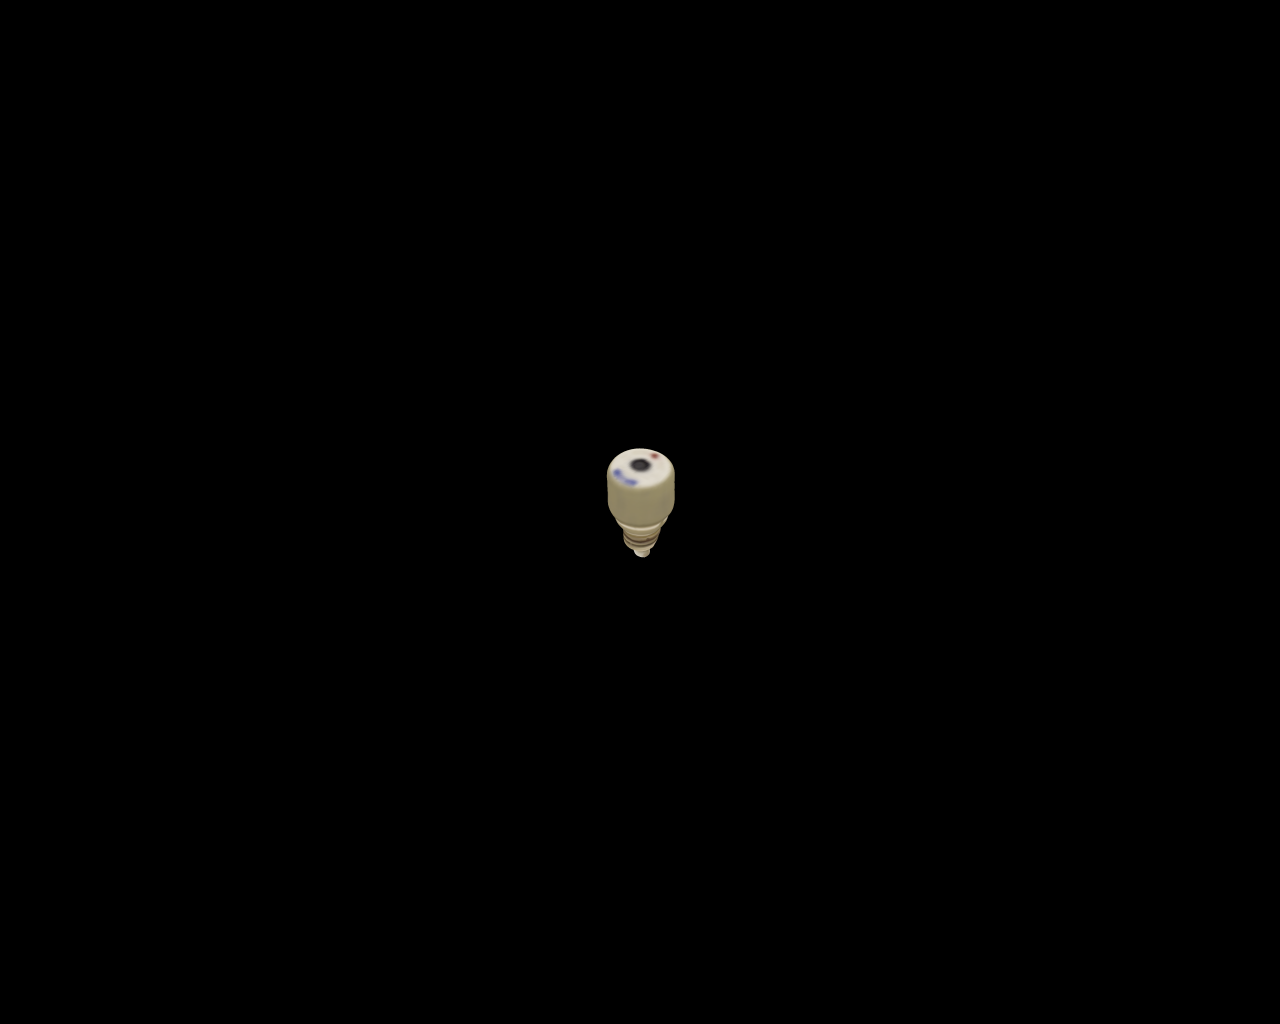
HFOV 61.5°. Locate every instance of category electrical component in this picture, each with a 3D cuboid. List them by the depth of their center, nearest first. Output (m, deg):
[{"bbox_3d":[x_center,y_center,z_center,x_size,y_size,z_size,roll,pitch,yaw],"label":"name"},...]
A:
[{"bbox_3d":[0.001,-0.003,0.650,0.040,0.078,0.040,0,42,0],"label":"electrical component"}]
